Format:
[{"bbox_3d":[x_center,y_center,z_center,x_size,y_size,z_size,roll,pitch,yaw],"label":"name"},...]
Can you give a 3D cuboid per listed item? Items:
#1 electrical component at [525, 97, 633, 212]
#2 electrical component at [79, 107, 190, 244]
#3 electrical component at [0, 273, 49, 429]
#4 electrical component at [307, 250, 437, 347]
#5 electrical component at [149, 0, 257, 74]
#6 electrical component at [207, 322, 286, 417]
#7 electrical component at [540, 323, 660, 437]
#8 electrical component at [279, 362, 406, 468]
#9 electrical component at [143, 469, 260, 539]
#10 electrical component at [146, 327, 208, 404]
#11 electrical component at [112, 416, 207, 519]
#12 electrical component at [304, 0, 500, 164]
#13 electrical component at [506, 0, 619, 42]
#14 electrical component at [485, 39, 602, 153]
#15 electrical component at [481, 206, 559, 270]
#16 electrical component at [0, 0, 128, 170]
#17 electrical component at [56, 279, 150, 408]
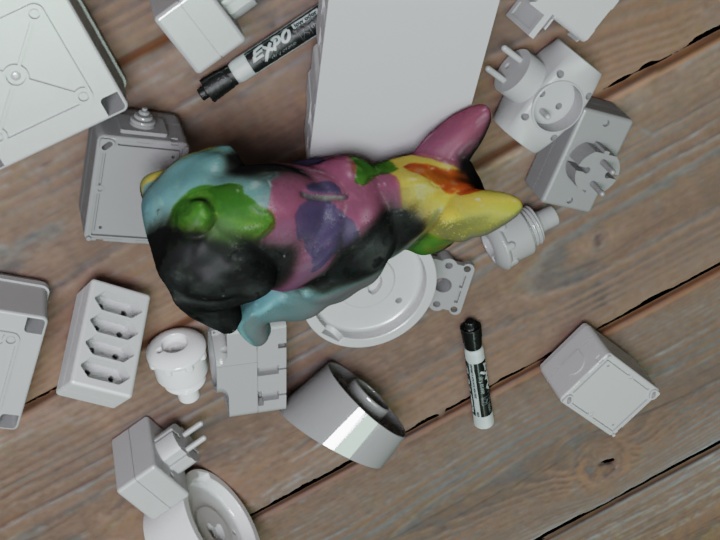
[{"bbox_3d":[0.178,-0.084,0.840,0.047,0.075,0.083,10,118,-22],"label":"electrical component"},{"bbox_3d":[-0.159,-0.073,0.751,0.062,0.061,0.096,3,121,-22],"label":"electrical component"},{"bbox_3d":[-0.295,0.055,0.794,0.109,0.056,0.108,11,117,-23],"label":"electrical component"},{"bbox_3d":[0.000,0.000,0.848,0.108,0.060,0.108,-8,124,-13],"label":"electrical component"},{"bbox_3d":[-0.093,-0.178,0.702,0.077,0.065,0.047,-34,125,6],"label":"electrical component"},{"bbox_3d":[-0.092,0.068,0.869,0.056,0.050,0.089,-7,124,-14],"label":"electrical component"},{"bbox_3d":[0.220,0.100,0.980,0.096,0.061,0.061,34,107,-32],"label":"electrical component"},{"bbox_3d":[-0.012,0.126,0.904,0.064,0.099,0.099,-47,123,7],"label":"electrical component"},{"bbox_3d":[-0.141,0.234,0.928,0.060,0.108,0.108,-34,125,13],"label":"electrical component"},{"bbox_3d":[-0.143,0.081,0.865,0.048,0.048,0.062,-14,131,-9],"label":"electrical component"},{"bbox_3d":[-0.160,0.153,0.892,0.077,0.065,0.047,-35,125,6],"label":"electrical component"},{"bbox_3d":[0.022,-0.141,0.730,0.105,0.060,0.186,1,141,-8],"label":"electrical component"},{"bbox_3d":[0.149,-0.202,0.777,0.064,0.042,0.081,28,110,-32],"label":"electrical component"},{"bbox_3d":[0.129,-0.139,0.809,0.079,0.044,0.077,29,109,-30],"label":"electrical component"},{"bbox_3d":[0.132,-0.032,0.879,0.062,0.048,0.048,-26,126,-8],"label":"electrical component"},{"bbox_3d":[-0.222,-0.135,0.695,0.109,0.056,0.108,-25,125,0],"label":"electrical component"},{"bbox_3d":[-0.202,0.061,0.822,0.047,0.083,0.076,19,153,-26],"label":"electrical component"}]
